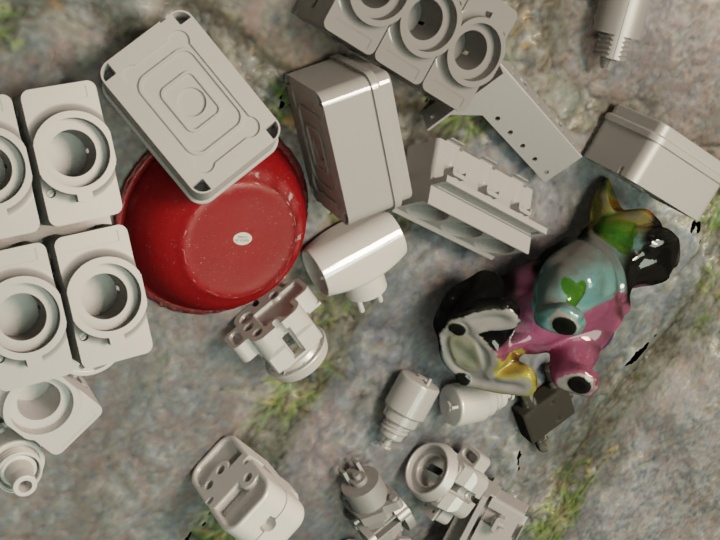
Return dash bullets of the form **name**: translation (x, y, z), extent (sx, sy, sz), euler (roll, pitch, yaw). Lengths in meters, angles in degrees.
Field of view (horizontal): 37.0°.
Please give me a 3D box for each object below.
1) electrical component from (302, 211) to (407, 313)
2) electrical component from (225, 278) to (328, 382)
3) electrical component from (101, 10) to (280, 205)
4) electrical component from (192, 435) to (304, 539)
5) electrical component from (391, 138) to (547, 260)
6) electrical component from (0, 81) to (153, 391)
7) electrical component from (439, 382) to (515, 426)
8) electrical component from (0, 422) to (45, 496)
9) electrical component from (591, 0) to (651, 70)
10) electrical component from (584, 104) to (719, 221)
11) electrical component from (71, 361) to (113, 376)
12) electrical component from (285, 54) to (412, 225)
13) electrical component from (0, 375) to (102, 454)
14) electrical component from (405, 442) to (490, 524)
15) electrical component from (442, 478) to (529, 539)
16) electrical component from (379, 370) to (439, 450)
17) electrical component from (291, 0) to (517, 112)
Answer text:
- **electrical component**: translation (0.000, 0.000, 0.899), extent (0.077, 0.043, 0.079), euler (-29, 124, -17)
- **electrical component**: translation (-0.062, 0.054, 0.878), extent (0.078, 0.058, 0.057), euler (-40, 123, -10)
- **electrical component**: translation (-0.117, -0.110, 0.744), extent (0.078, 0.057, 0.113), euler (-40, 93, -9)
- **electrical component**: translation (-0.091, 0.189, 0.898), extent (0.053, 0.095, 0.059), euler (-47, 126, -4)
- **electrical component**: translation (0.090, -0.060, 0.908), extent (0.121, 0.079, 0.063), euler (24, 69, -36)
- **electrical component**: translation (-0.212, -0.024, 0.718), extent (0.105, 0.060, 0.186), euler (-15, 99, -25)
- **electrical component**: translation (0.112, 0.124, 1.022), extent (0.078, 0.040, 0.040), euler (-7, 114, -28)
- **electrical component**: translation (-0.256, 0.145, 0.802), extent (0.048, 0.062, 0.048), euler (-12, 117, -25)
- **electrical component**: translation (0.225, -0.215, 0.934), extent (0.043, 0.043, 0.081), euler (2, 110, -31)
- **electrical component**: translation (0.275, -0.100, 0.994), extent (0.113, 0.078, 0.057), euler (23, 101, -36)
- **electrical component**: translation (-0.207, 0.043, 0.794), extent (0.055, 0.047, 0.055), euler (-12, 117, -25)
- **electrical component**: translation (-0.008, -0.102, 0.827), extent (0.057, 0.078, 0.113), euler (-23, 121, -17)
- **electrical component**: translation (-0.240, 0.087, 0.789), extent (0.050, 0.056, 0.089), euler (-45, 126, -6)
- **electrical component**: translation (0.080, 0.198, 1.027), extent (0.057, 0.058, 0.078), euler (34, 92, -39)
- **electrical component**: translation (0.116, 0.275, 1.070), extent (0.121, 0.063, 0.079), euler (-64, 167, 9)
- **electrical component**: translation (0.041, 0.128, 0.982), extent (0.040, 0.040, 0.078), euler (22, 99, -36)
- **electrical component**: translation (0.039, -0.195, 0.822), extent (0.150, 0.062, 0.089), euler (25, 98, -36)
